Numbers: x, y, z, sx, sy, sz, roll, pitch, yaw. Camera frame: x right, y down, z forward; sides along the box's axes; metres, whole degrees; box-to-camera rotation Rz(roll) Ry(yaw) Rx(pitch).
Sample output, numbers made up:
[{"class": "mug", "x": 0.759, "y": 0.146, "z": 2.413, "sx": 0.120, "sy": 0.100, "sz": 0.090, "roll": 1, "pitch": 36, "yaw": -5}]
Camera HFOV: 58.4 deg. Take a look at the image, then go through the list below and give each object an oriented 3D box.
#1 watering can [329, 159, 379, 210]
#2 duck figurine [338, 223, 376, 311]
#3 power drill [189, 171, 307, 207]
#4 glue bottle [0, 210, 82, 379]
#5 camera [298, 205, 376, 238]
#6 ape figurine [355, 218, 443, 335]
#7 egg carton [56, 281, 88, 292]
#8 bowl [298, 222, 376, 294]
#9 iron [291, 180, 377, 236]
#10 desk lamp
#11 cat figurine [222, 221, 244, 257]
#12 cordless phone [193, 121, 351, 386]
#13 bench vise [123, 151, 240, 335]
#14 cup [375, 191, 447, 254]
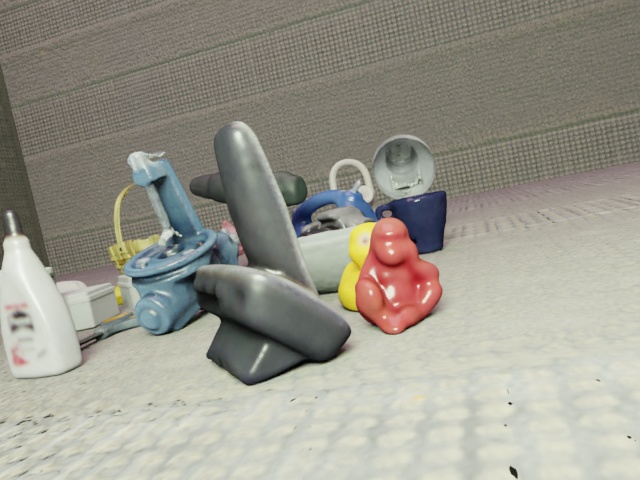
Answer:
[{"class": "watering can", "x": 0.080, "y": -0.080, "z": 1.235, "sx": 0.101, "sy": 0.194, "sz": 0.172, "roll": -14, "pitch": 5, "yaw": -32}, {"class": "duck figurine", "x": 0.053, "y": 0.025, "z": 0.597, "sx": 0.078, "sy": 0.086, "sz": 0.104, "roll": -14, "pitch": 4, "yaw": -24}, {"class": "power drill", "x": -0.124, "y": -0.031, "z": 1.037, "sx": 0.229, "sy": 0.208, "sz": 0.076, "roll": -10, "pitch": 4, "yaw": 23}, {"class": "glue bottle", "x": -0.300, "y": 0.054, "z": 0.588, "sx": 0.078, "sy": 0.173, "sz": 0.037, "roll": -10, "pitch": 4, "yaw": 21}, {"class": "camera", "x": 0.009, "y": 0.003, "z": 0.931, "sx": 0.137, "sy": 0.101, "sz": 0.142, "roll": -15, "pitch": 5, "yaw": -41}, {"class": "ape figurine", "x": 0.063, "y": 0.027, "z": 0.492, "sx": 0.078, "sy": 0.092, "sz": 0.076, "roll": -12, "pitch": 4, "yaw": -2}, {"class": "egg carton", "x": -0.486, "y": 0.117, "z": 1.016, "sx": 0.151, "sy": 0.069, "sz": 0.107, "roll": -15, "pitch": 5, "yaw": -40}, {"class": "bowl", "x": 0.021, "y": 0.027, "z": 0.745, "sx": 0.167, "sy": 0.075, "sz": 0.167, "roll": -12, "pitch": 4, "yaw": 1}, {"class": "iron", "x": 0.007, "y": -0.033, "z": 1.155, "sx": 0.257, "sy": 0.141, "sz": 0.119, "roll": -8, "pitch": 5, "yaw": 42}, {"class": "desk lamp", "x": 0.174, "y": -0.104, "z": 1.151, "sx": 0.118, "sy": 0.213, "sz": 0.203, "roll": -11, "pitch": 4, "yaw": 8}, {"class": "cat figurine", "x": -0.202, "y": 0.019, "z": 1.218, "sx": 0.128, "sy": 0.118, "sz": 0.067, "roll": -13, "pitch": 4, "yaw": -13}, {"class": "cordless phone", "x": -0.055, "y": 0.006, "z": 0.455, "sx": 0.094, "sy": 0.185, "sz": 0.147, "roll": -14, "pitch": 5, "yaw": -30}, {"class": "bench vise", "x": -0.185, "y": -0.005, "z": 0.747, "sx": 0.121, "sy": 0.220, "sz": 0.207, "roll": -11, "pitch": 4, "yaw": 6}, {"class": "cup", "x": 0.152, "y": -0.023, "z": 0.923, "sx": 0.117, "sy": 0.095, "sz": 0.092, "roll": -11, "pitch": 4, "yaw": 15}]
